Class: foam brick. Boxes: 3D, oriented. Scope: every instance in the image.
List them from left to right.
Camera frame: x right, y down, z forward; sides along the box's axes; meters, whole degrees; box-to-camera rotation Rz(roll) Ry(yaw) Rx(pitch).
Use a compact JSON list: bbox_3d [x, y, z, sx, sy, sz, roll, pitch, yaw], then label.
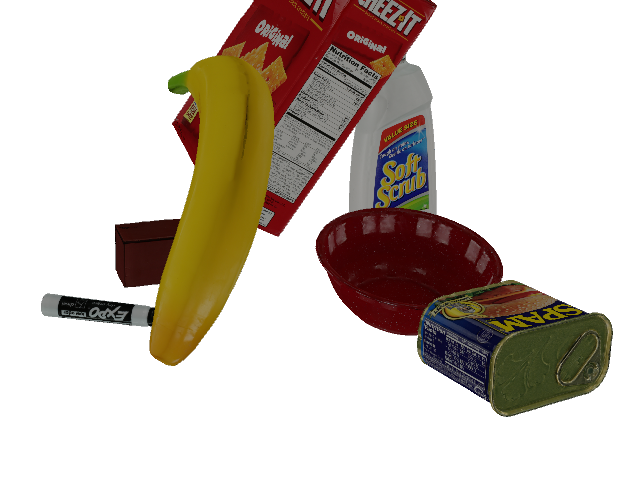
[{"bbox_3d":[-0.171,0.012,1.106,0.078,0.051,0.053,-6,22,-20],"label":"foam brick"}]

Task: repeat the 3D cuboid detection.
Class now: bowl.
[{"bbox_3d":[0.073,0.034,0.924,0.162,0.055,0.162,5,30,-3],"label":"bowl"}]

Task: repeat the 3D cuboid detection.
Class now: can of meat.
[{"bbox_3d":[0.127,0.068,0.713,0.101,0.057,0.084,-10,21,-30],"label":"can of meat"}]

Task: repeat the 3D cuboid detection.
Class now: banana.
[{"bbox_3d":[-0.050,-0.032,0.519,0.037,0.198,0.070,24,-49,-25],"label":"banana"}]

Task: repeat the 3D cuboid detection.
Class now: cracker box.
[{"bbox_3d":[-0.023,-0.135,0.844,0.072,0.214,0.164,26,17,-30],"label":"cracker box"}]

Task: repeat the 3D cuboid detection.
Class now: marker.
[{"bbox_3d":[-0.168,0.058,0.867,0.121,0.020,0.020,5,1,13],"label":"marker"}]

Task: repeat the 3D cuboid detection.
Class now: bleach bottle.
[{"bbox_3d":[0.072,-0.085,1.136,0.102,0.251,0.068,-10,23,-13],"label":"bleach bottle"}]
